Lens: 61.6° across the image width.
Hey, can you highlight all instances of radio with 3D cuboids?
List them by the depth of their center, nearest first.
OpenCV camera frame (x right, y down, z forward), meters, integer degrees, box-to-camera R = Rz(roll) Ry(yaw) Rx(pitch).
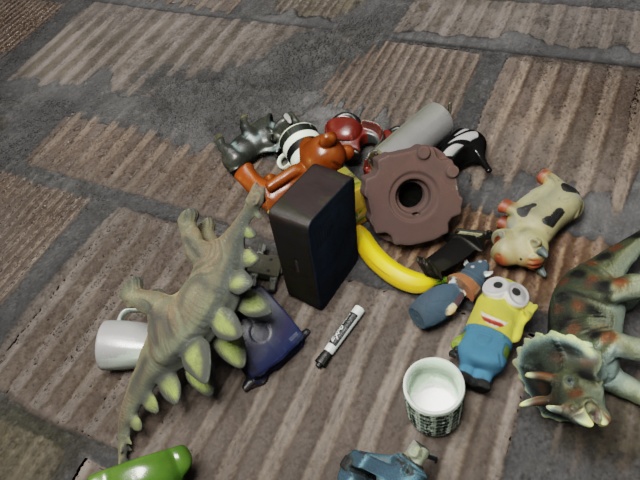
[{"bbox_3d":[-0.002,-0.003,0.861,0.073,0.229,0.131,25,59,22],"label":"radio"}]

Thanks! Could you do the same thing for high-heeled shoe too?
[{"bbox_3d":[0.207,-0.140,1.018,0.249,0.086,0.145,-18,45,-4],"label":"high-heeled shoe"}]

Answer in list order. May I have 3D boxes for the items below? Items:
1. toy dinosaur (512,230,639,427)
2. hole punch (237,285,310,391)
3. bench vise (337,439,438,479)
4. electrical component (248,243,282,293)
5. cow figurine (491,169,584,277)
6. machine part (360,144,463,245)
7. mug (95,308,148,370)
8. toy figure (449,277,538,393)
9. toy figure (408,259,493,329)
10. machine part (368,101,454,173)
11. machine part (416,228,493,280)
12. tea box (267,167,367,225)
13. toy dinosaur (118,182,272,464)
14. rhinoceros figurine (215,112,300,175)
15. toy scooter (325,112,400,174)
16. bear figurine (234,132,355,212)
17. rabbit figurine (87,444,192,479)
[{"bbox_3d":[0.396,0.109,0.771,0.192,0.131,0.405,13,51,20],"label":"toy dinosaur"},{"bbox_3d":[-0.098,0.150,0.857,0.142,0.092,0.116,-38,59,-21],"label":"hole punch"},{"bbox_3d":[0.103,0.363,0.621,0.223,0.128,0.241,-47,41,-13],"label":"bench vise"},{"bbox_3d":[-0.097,0.049,0.963,0.063,0.021,0.094,11,54,-2],"label":"electrical component"},{"bbox_3d":[0.360,-0.022,0.894,0.195,0.085,0.127,-36,49,-16],"label":"cow figurine"},{"bbox_3d":[0.155,-0.075,0.915,0.179,0.179,0.056,-14,13,1],"label":"machine part"},{"bbox_3d":[-0.305,0.166,0.899,0.107,0.080,0.110,3,48,0],"label":"mug"},{"bbox_3d":[0.250,0.136,0.798,0.082,0.089,0.180,28,71,-3],"label":"toy figure"},{"bbox_3d":[0.212,0.084,0.859,0.154,0.057,0.064,-31,59,-17],"label":"toy figure"},{"bbox_3d":[0.174,-0.183,1.016,0.079,0.079,0.243,34,64,31],"label":"machine part"},{"bbox_3d":[0.220,0.017,0.895,0.139,0.039,0.084,-32,27,-31],"label":"machine part"},{"bbox_3d":[0.001,-0.045,0.975,0.170,0.098,0.068,-31,53,-10],"label":"tea box"},{"bbox_3d":[-0.198,0.123,0.788,0.199,0.105,0.471,39,101,24],"label":"toy dinosaur"},{"bbox_3d":[-0.131,-0.214,1.143,0.190,0.073,0.112,-36,54,-15],"label":"rhinoceros figurine"},{"bbox_3d":[0.083,-0.186,1.078,0.184,0.075,0.135,15,58,16],"label":"toy scooter"},{"bbox_3d":[-0.043,-0.138,1.006,0.196,0.120,0.132,-49,62,16],"label":"bear figurine"},{"bbox_3d":[-0.209,0.374,0.716,0.159,0.121,0.170,-16,70,-9],"label":"rabbit figurine"}]
